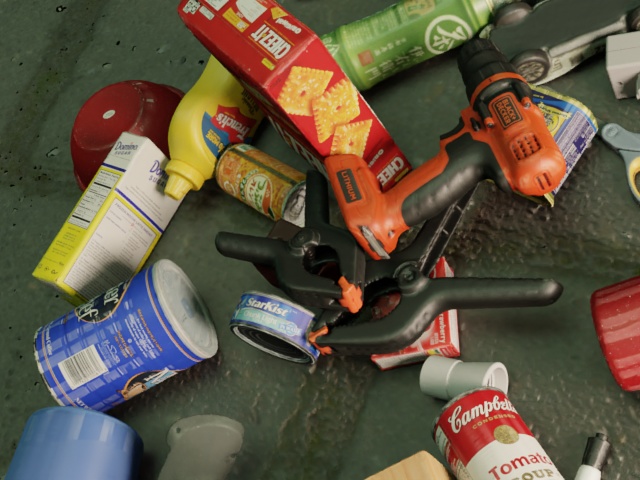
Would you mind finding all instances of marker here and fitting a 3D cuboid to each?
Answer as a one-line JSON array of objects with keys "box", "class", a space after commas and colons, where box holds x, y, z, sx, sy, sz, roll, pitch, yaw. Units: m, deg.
[{"box": [0.192, 0.201, 0.796, 0.020, 0.020, 0.121, 12, 68, 33], "class": "marker"}]

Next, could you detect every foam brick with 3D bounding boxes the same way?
[{"box": [-0.015, 0.023, 0.995, 0.078, 0.051, 0.053, 23, 73, 36], "class": "foam brick"}]

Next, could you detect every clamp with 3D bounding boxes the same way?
[{"box": [-0.006, 0.001, 0.944, 0.120, 0.039, 0.172, -46, 48, -11], "class": "clamp"}, {"box": [0.089, 0.042, 0.896, 0.210, 0.036, 0.165, -36, 46, 1], "class": "clamp"}]

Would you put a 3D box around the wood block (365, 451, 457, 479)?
[{"box": [0.088, 0.271, 0.763, 0.091, 0.090, 0.206, -29, 52, 10], "class": "wood block"}]

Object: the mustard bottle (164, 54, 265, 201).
[{"box": [-0.105, -0.124, 1.106, 0.058, 0.096, 0.191, 19, 72, 35], "class": "mustard bottle"}]

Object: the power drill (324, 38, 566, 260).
[{"box": [0.099, -0.079, 0.916, 0.188, 0.057, 0.184, -29, 44, 13], "class": "power drill"}]

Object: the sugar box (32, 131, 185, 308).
[{"box": [-0.210, -0.013, 1.096, 0.048, 0.093, 0.176, 15, 69, 34], "class": "sugar box"}]

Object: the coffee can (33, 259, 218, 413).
[{"box": [-0.182, 0.095, 1.007, 0.140, 0.102, 0.103, -29, 52, 10], "class": "coffee can"}]

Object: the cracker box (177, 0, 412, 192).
[{"box": [-0.023, -0.139, 0.996, 0.072, 0.213, 0.164, -44, 51, -1], "class": "cracker box"}]

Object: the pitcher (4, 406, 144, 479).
[{"box": [-0.240, 0.273, 0.916, 0.149, 0.145, 0.242, 15, 58, -8], "class": "pitcher"}]

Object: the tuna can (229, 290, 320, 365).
[{"box": [-0.037, 0.079, 0.951, 0.086, 0.086, 0.033, 11, 68, 33], "class": "tuna can"}]

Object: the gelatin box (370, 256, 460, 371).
[{"box": [0.081, 0.064, 0.933, 0.073, 0.030, 0.089, -13, 56, 20], "class": "gelatin box"}]

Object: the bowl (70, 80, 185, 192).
[{"box": [-0.223, -0.124, 1.196, 0.162, 0.055, 0.162, -13, 56, 20], "class": "bowl"}]

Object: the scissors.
[{"box": [0.278, -0.098, 0.937, 0.096, 0.016, 0.202, -31, 52, 7], "class": "scissors"}]

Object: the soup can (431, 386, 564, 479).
[{"box": [0.136, 0.170, 0.805, 0.068, 0.068, 0.102, -35, 43, 4], "class": "soup can"}]

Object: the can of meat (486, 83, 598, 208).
[{"box": [0.183, -0.089, 0.948, 0.102, 0.057, 0.084, 29, 83, 41], "class": "can of meat"}]

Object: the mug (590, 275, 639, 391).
[{"box": [0.259, 0.076, 0.803, 0.082, 0.093, 0.117, -21, 90, 22], "class": "mug"}]
